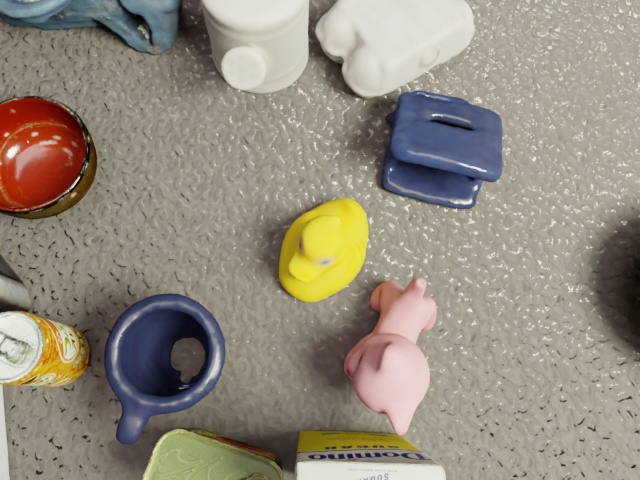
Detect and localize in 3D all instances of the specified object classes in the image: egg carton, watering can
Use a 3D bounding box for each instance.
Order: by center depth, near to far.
[{"bbox_3d":[-0.056,-0.216,0.512,0.101,0.194,0.173,-17,76,-7],"label":"watering can"},{"bbox_3d":[0.078,-0.211,0.582,0.150,0.069,0.107,-33,79,-10],"label":"egg carton"}]

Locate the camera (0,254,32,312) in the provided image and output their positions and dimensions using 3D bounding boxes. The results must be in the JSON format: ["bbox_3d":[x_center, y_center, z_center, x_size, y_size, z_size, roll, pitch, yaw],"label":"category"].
[{"bbox_3d":[-0.349,0.040,0.478,0.137,0.101,0.143,-43,81,-12],"label":"camera"}]

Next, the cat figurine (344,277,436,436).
[{"bbox_3d":[0.063,0.090,0.476,0.067,0.118,0.128,21,75,3],"label":"cat figurine"}]

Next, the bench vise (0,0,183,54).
[{"bbox_3d":[-0.216,-0.266,0.504,0.207,0.220,0.121,-12,76,-5],"label":"bench vise"}]

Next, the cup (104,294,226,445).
[{"bbox_3d":[-0.125,0.109,0.473,0.091,0.095,0.118,21,75,3],"label":"cup"}]

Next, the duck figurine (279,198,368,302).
[{"bbox_3d":[0.005,0.002,0.513,0.077,0.086,0.105,35,76,7],"label":"duck figurine"}]

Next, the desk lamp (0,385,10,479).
[{"bbox_3d":[-0.316,0.124,0.399,0.118,0.213,0.203,-13,76,-6],"label":"desk lamp"}]

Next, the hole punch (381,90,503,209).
[{"bbox_3d":[0.115,-0.094,0.541,0.108,0.091,0.101,13,75,1],"label":"hole punch"}]
